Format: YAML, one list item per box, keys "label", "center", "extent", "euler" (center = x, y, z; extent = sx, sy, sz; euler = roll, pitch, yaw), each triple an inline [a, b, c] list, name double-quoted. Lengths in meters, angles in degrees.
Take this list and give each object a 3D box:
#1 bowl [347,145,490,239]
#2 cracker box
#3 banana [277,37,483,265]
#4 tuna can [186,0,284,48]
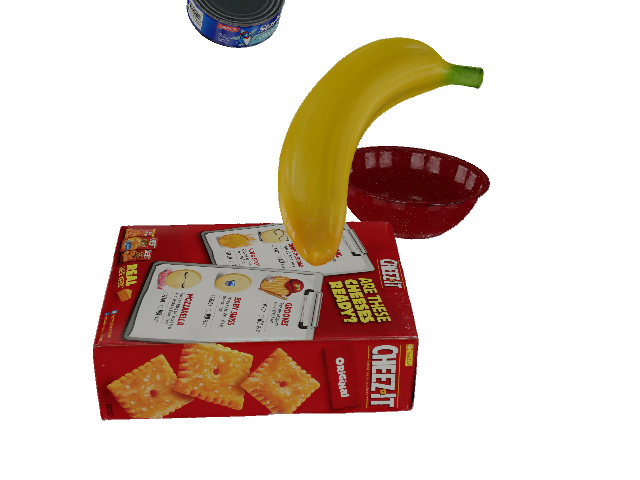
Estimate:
- label: "bowl"
  center: [0.087, -0.044, 1.079]
  extent: [0.162, 0.055, 0.162]
  euler: [4, 24, -2]
- label: "cracker box"
  center: [-0.046, 0.055, 0.775]
  extent: [0.213, 0.072, 0.164]
  euler: [-1, 30, -3]
- label: "banana"
  center: [0.021, -0.062, 0.568]
  extent: [0.070, 0.037, 0.197]
  euler: [23, 47, 19]
- label: "tuna can"
  center: [-0.076, -0.213, 0.949]
  extent: [0.086, 0.086, 0.034]
  euler: [0, -31, -14]
